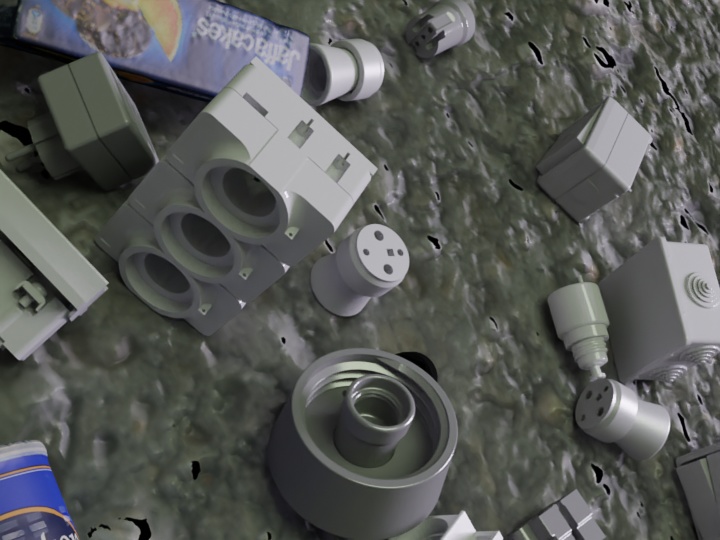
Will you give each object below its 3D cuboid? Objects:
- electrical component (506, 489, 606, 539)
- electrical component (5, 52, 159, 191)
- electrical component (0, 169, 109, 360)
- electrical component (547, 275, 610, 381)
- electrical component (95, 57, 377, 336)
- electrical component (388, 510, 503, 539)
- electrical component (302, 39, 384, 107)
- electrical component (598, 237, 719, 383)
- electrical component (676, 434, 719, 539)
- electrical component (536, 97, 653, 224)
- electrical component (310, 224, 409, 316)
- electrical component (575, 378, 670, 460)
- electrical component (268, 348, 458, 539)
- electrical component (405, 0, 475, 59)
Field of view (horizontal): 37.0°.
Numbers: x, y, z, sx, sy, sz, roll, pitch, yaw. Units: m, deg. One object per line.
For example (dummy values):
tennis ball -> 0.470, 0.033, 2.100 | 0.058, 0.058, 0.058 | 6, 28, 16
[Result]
electrical component -> 0.136, 0.184, 0.711 | 0.066, 0.048, 0.055 | -22, 72, -42
electrical component -> -0.165, -0.076, 0.618 | 0.076, 0.083, 0.047 | -24, 79, -3
electrical component -> -0.196, -0.015, 0.557 | 0.063, 0.079, 0.121 | -44, 96, -13
electrical component -> 0.170, 0.046, 0.815 | 0.040, 0.040, 0.078 | 4, 63, -35
electrical component -> -0.076, -0.033, 0.602 | 0.089, 0.150, 0.061 | 42, 48, -10
electrical component -> 0.026, 0.199, 0.603 | 0.121, 0.079, 0.063 | -42, 109, -43
electrical component -> -0.016, -0.144, 0.780 | 0.055, 0.045, 0.045 | -16, 76, -41
electrical component -> 0.236, 0.033, 0.834 | 0.048, 0.099, 0.099 | 3, 63, -21
electrical component -> 0.286, 0.166, 0.820 | 0.061, 0.062, 0.096 | 5, 63, -35
electrical component -> 0.196, -0.099, 0.900 | 0.061, 0.062, 0.096 | 42, 48, -10
electrical component -> 0.000, 0.000, 0.705 | 0.045, 0.055, 0.045 | 18, 56, -28
electrical component -> 0.194, 0.110, 0.794 | 0.055, 0.045, 0.045 | 29, 52, -21
electrical component -> 0.005, 0.094, 0.626 | 0.108, 0.060, 0.108 | 10, 44, -10
electrical component -> 0.065, -0.196, 0.874 | 0.046, 0.040, 0.040 | -35, 89, -37
